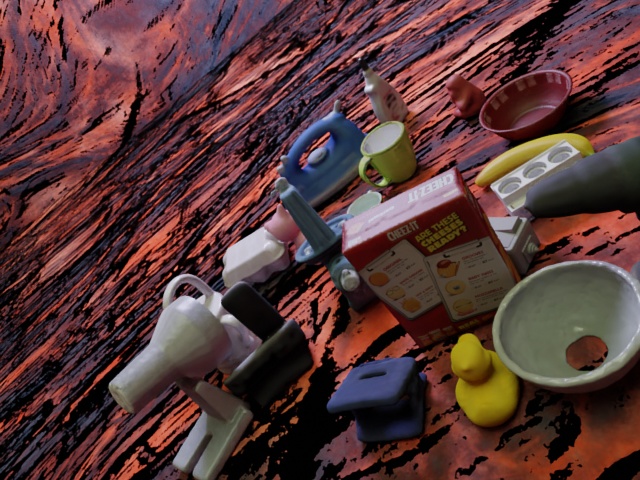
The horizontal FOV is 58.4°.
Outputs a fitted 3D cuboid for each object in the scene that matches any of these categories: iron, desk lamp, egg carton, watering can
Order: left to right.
[{"bbox_3d":[-0.198,0.221,0.865,0.117,0.214,0.203,-1,48,45],"label":"desk lamp"},{"bbox_3d":[-0.201,0.141,0.988,0.172,0.195,0.101,-23,36,25],"label":"watering can"},{"bbox_3d":[-0.130,0.039,1.161,0.150,0.070,0.107,-32,33,13],"label":"egg carton"},{"bbox_3d":[-0.009,-0.174,1.233,0.258,0.142,0.118,-42,32,-4],"label":"iron"}]

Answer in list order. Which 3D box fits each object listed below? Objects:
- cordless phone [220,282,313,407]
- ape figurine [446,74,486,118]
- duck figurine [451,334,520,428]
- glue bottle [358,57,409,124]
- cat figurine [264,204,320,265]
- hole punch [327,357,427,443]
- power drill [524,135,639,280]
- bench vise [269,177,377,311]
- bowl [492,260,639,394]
[{"bbox_3d":[-0.112,0.155,0.886,0.148,0.185,0.093,-45,32,-8],"label":"cordless phone"},{"bbox_3d":[0.277,-0.285,1.122,0.076,0.092,0.078,-16,39,33],"label":"ape figurine"},{"bbox_3d":[0.184,0.158,0.669,0.077,0.086,0.104,-24,35,24],"label":"duck figurine"},{"bbox_3d":[0.129,-0.324,1.247,0.037,0.174,0.078,1,50,46],"label":"glue bottle"},{"bbox_3d":[-0.045,-0.018,1.098,0.127,0.118,0.067,10,57,51],"label":"cat figurine"},{"bbox_3d":[0.073,0.194,0.735,0.108,0.091,0.101,-19,37,30],"label":"hole punch"},{"bbox_3d":[0.356,-0.026,0.604,0.229,0.209,0.075,-29,33,17],"label":"power drill"},{"bbox_3d":[0.017,-0.005,0.920,0.121,0.220,0.206,-46,32,-11],"label":"bench vise"},{"bbox_3d":[0.285,0.107,0.639,0.167,0.075,0.167,-27,34,20],"label":"bowl"}]
